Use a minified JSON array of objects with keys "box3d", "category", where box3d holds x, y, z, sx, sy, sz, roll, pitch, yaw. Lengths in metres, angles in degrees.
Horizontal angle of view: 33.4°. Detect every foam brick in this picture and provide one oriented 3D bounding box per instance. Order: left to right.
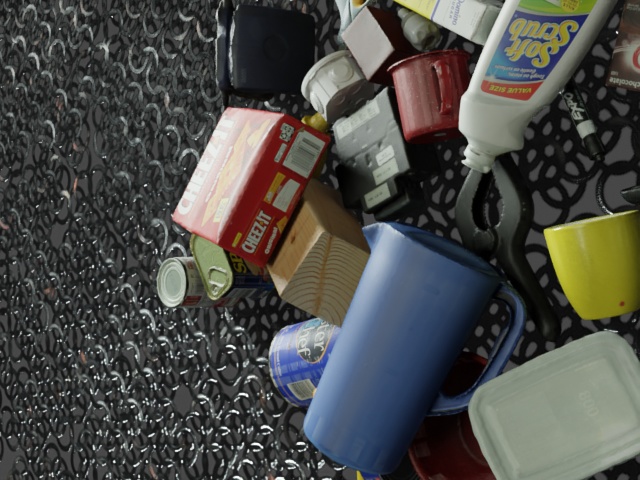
[{"box3d":[0.071,-0.225,1.238,0.053,0.051,0.078,-46,56,32],"category":"foam brick"}]

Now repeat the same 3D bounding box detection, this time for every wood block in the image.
[{"box3d":[-0.009,0.001,1.216,0.091,0.090,0.206,-56,25,14],"category":"wood block"}]

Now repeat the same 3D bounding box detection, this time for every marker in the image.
[{"box3d":[0.256,-0.130,1.061,0.020,0.020,0.121,-36,63,39],"category":"marker"}]

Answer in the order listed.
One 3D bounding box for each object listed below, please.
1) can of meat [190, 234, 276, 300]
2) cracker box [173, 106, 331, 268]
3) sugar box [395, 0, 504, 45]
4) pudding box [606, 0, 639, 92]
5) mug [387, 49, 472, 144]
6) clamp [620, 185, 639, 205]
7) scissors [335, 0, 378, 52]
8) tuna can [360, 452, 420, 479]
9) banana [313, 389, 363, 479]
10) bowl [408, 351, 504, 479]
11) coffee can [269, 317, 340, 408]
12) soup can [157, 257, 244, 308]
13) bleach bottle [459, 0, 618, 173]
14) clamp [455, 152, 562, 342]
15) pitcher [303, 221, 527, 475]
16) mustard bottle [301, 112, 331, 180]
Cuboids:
[{"box3d":[-0.111,0.028,1.391,0.058,0.083,0.102,-44,58,36],"category":"can of meat"},{"box3d":[-0.088,-0.069,1.245,0.164,0.072,0.214,-63,24,-2],"category":"cracker box"},{"box3d":[0.138,-0.253,1.139,0.176,0.093,0.048,42,118,40],"category":"sugar box"},{"box3d":[0.327,-0.175,0.975,0.114,0.039,0.090,21,104,45],"category":"pudding box"},{"box3d":[0.126,-0.154,1.140,0.117,0.093,0.081,125,136,-81],"category":"mug"},{"box3d":[0.345,-0.057,0.942,0.172,0.039,0.120,37,136,32],"category":"clamp"},{"box3d":[0.024,-0.266,1.315,0.096,0.016,0.202,46,120,39],"category":"scissors"},{"box3d":[0.080,0.235,1.179,0.034,0.085,0.086,-13,78,47],"category":"tuna can"},{"box3d":[0.043,0.240,1.206,0.037,0.069,0.198,9,121,46],"category":"banana"},{"box3d":[0.164,0.196,1.115,0.162,0.055,0.162,-3,85,46],"category":"bowl"},{"box3d":[0.024,0.134,1.231,0.141,0.102,0.103,-21,73,44],"category":"coffee can"},{"box3d":[-0.157,0.057,1.426,0.069,0.102,0.068,-2,87,46],"category":"soup can"},{"box3d":[0.213,-0.180,1.045,0.102,0.068,0.251,27,106,11],"category":"bleach bottle"},{"box3d":[0.189,0.007,1.112,0.165,0.036,0.210,9,94,46],"category":"clamp"},{"box3d":[0.087,0.114,1.075,0.149,0.144,0.243,39,108,56],"category":"pitcher"},{"box3d":[-0.042,-0.088,1.343,0.192,0.058,0.096,-52,40,30],"category":"mustard bottle"}]
